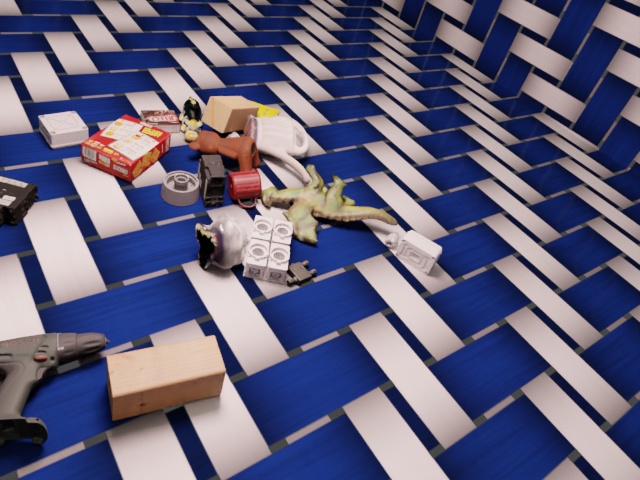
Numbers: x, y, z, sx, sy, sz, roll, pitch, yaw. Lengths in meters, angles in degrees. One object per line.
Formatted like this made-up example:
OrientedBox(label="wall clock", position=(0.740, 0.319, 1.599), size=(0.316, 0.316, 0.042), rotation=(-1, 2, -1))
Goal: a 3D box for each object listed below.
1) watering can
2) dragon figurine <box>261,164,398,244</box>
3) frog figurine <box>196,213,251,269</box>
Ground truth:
OrientedBox(label="watering can", position=(-0.141, -0.318, 1.716), size=(0.224, 0.101, 0.356), rotation=(5, 44, -16))
OrientedBox(label="dragon figurine", position=(0.005, -0.077, 1.523), size=(0.412, 0.119, 0.247), rotation=(28, 58, 15))
OrientedBox(label="frog figurine", position=(-0.227, -0.001, 1.318), size=(0.161, 0.121, 0.138), rotation=(-16, 83, -46))
